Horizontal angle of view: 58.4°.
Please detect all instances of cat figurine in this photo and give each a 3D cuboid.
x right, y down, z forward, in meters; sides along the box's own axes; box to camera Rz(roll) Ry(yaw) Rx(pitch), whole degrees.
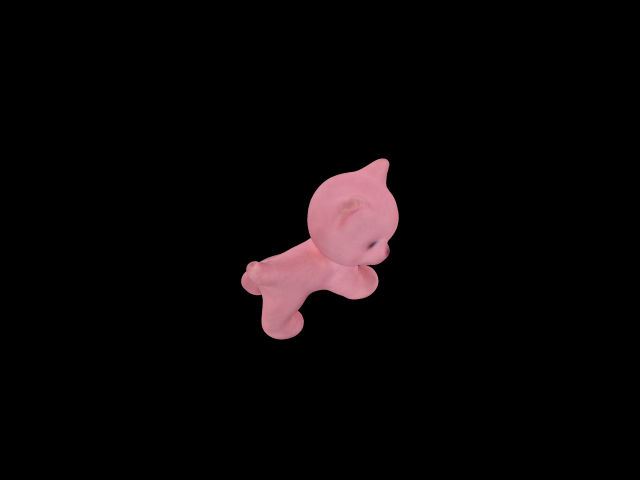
[{"bbox_3d":[0.004,0.001,0.400,0.128,0.118,0.067,-29,66,-14],"label":"cat figurine"}]
